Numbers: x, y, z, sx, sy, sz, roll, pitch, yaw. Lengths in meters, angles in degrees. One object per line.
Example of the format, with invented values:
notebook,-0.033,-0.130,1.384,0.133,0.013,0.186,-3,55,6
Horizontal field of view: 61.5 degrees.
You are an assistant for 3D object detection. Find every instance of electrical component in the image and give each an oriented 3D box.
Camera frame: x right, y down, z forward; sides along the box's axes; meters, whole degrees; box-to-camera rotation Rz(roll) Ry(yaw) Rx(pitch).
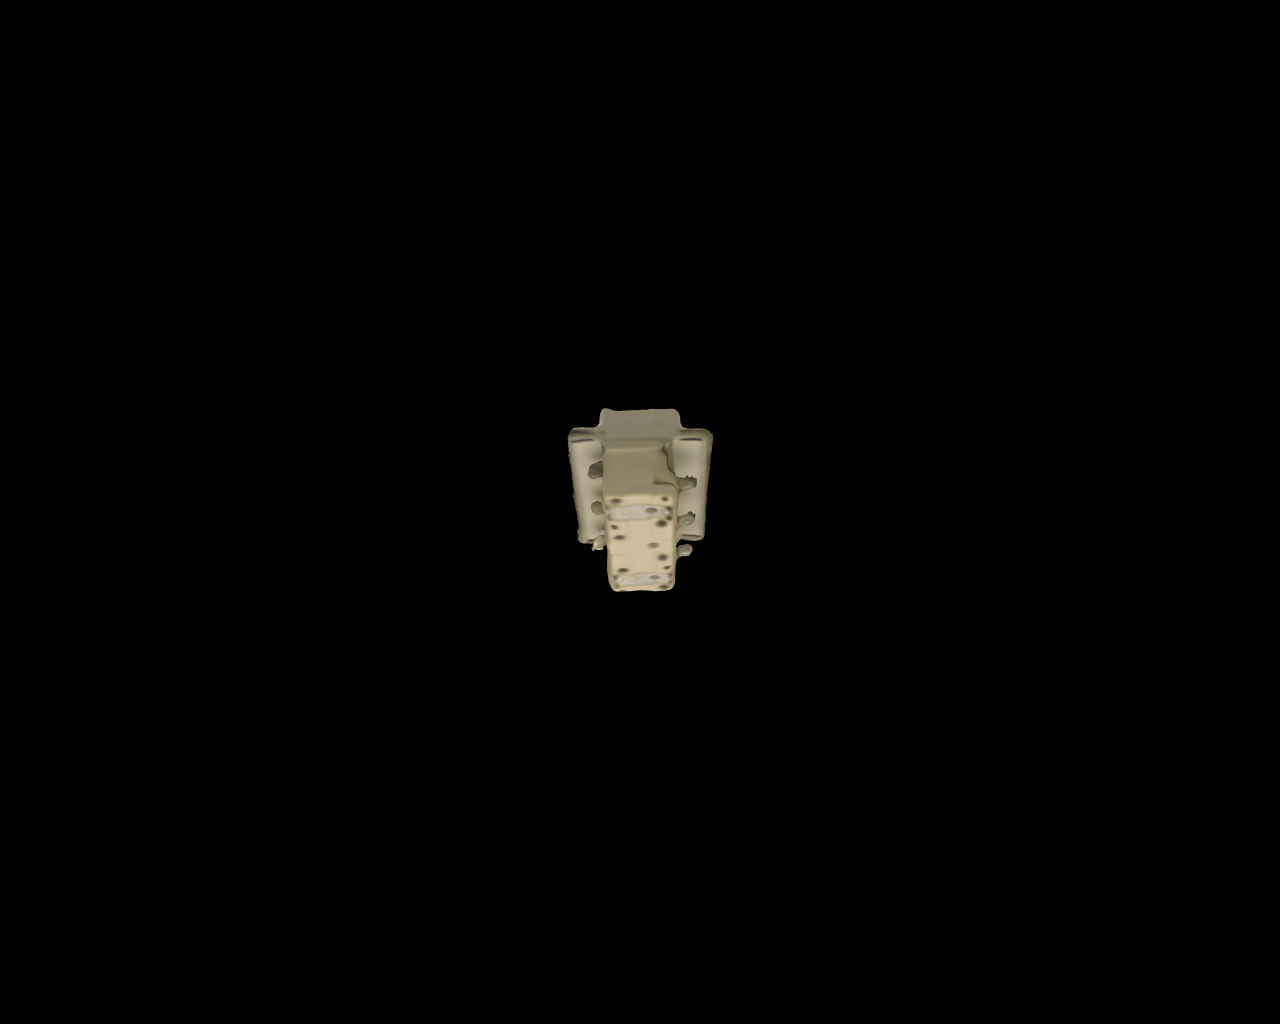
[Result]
electrical component,0.001,-0.003,0.650,0.079,0.063,0.121,0,-32,0
